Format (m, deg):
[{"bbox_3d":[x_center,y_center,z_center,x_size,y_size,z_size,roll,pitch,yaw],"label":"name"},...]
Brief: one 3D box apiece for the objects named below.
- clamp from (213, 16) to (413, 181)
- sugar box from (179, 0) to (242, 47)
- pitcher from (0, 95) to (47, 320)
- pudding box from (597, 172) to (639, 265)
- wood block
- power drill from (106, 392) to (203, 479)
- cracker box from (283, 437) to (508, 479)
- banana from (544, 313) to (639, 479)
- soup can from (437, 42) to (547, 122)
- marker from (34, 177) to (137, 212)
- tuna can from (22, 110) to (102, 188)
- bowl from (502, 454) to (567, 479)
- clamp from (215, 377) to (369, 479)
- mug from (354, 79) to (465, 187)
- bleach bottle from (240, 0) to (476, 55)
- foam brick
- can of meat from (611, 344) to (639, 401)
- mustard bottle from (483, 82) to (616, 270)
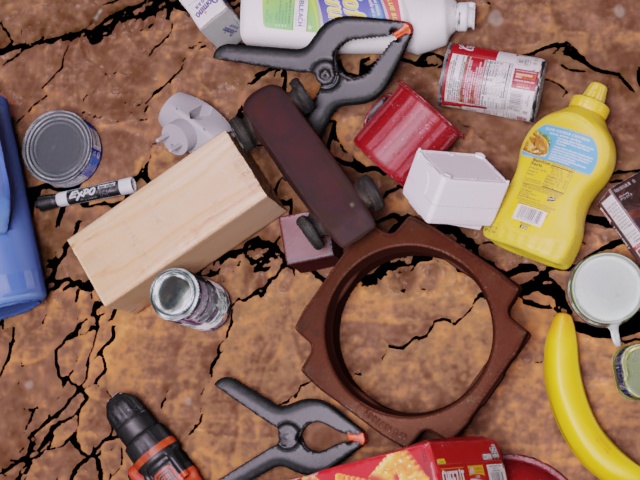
[{"bbox_3d":[-0.001,-0.182,1.132,0.210,0.036,0.164,-34,97,18],"label":"clamp"},{"bbox_3d":[-0.151,-0.298,1.189,0.048,0.093,0.176,-39,77,5],"label":"sugar box"},{"bbox_3d":[-0.380,-0.037,1.178,0.145,0.149,0.243,-18,82,7],"label":"pitcher"},{"bbox_3d":[0.344,-0.030,1.055,0.113,0.039,0.090,-28,75,-19],"label":"pudding box"},{"bbox_3d":[-0.152,-0.017,1.151,0.206,0.090,0.090,-34,76,6],"label":"wood block"},{"bbox_3d":[-0.218,0.282,1.139,0.187,0.057,0.184,-41,77,4],"label":"power drill"},{"bbox_3d":[0.050,0.241,1.005,0.214,0.164,0.072,-20,72,27],"label":"cracker box"},{"bbox_3d":[0.268,0.171,1.065,0.069,0.037,0.198,-29,77,-1],"label":"banana"},{"bbox_3d":[0.180,-0.164,1.113,0.102,0.068,0.068,12,85,12],"label":"soup can"},{"bbox_3d":[-0.269,-0.051,1.217,0.121,0.020,0.020,-11,80,10],"label":"marker"},{"bbox_3d":[-0.294,-0.103,1.222,0.086,0.033,0.086,-2,82,12],"label":"tuna can"},{"bbox_3d":[0.187,0.295,1.055,0.162,0.055,0.162,-2,82,11],"label":"bowl"},{"bbox_3d":[-0.038,0.197,1.124,0.171,0.039,0.120,-9,86,7],"label":"clamp"},{"bbox_3d":[0.084,-0.113,1.123,0.081,0.093,0.117,-49,45,7],"label":"mug"},{"bbox_3d":[0.043,-0.254,1.158,0.251,0.068,0.102,3,89,10],"label":"bleach bottle"},{"bbox_3d":[-0.007,0.001,1.125,0.053,0.078,0.051,-11,80,8],"label":"foam brick"},{"bbox_3d":[0.338,0.123,1.032,0.102,0.084,0.057,-10,80,10],"label":"can of meat"},{"bbox_3d":[0.247,-0.072,1.089,0.096,0.058,0.191,22,86,36],"label":"mustard bottle"}]
